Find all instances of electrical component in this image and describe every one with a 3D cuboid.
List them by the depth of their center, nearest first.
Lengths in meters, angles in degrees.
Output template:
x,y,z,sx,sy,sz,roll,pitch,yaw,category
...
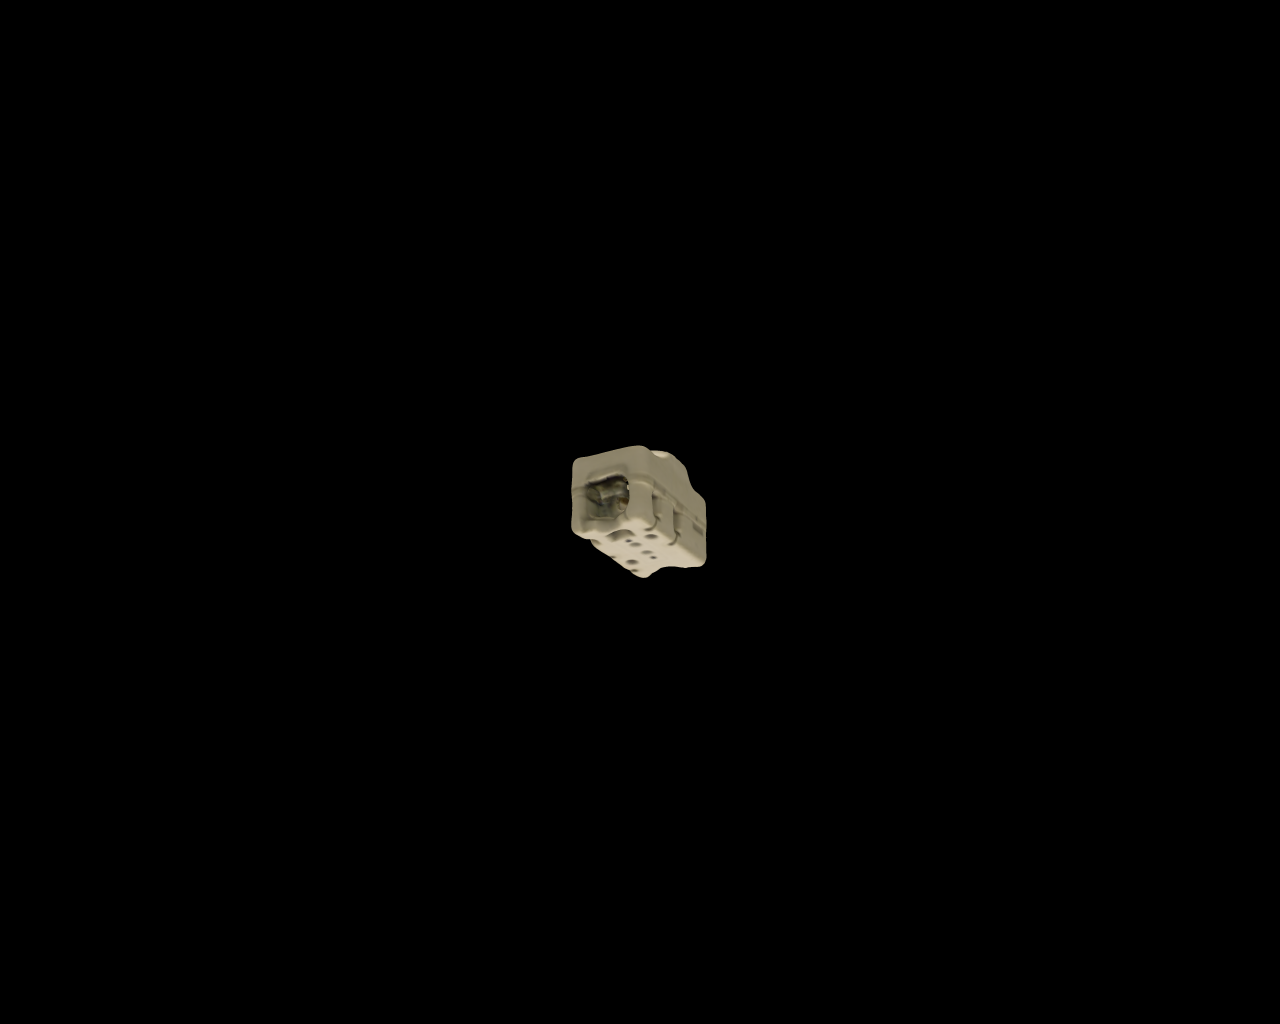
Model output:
x,y,z,sx,sy,sz,roll,pitch,yaw,category
0.001,-0.003,0.650,0.050,0.056,0.089,-12,-27,25,electrical component
